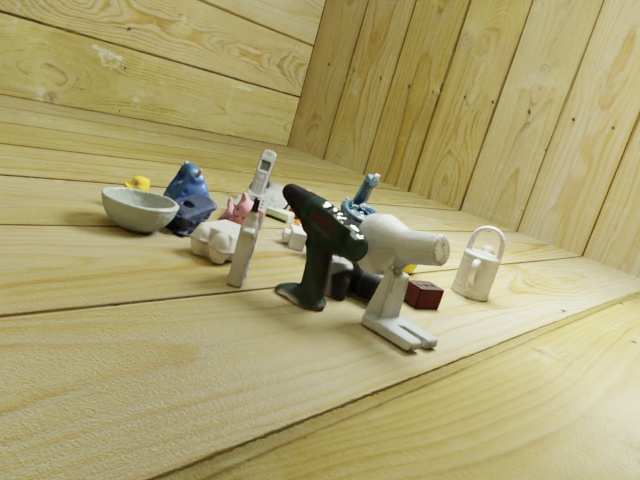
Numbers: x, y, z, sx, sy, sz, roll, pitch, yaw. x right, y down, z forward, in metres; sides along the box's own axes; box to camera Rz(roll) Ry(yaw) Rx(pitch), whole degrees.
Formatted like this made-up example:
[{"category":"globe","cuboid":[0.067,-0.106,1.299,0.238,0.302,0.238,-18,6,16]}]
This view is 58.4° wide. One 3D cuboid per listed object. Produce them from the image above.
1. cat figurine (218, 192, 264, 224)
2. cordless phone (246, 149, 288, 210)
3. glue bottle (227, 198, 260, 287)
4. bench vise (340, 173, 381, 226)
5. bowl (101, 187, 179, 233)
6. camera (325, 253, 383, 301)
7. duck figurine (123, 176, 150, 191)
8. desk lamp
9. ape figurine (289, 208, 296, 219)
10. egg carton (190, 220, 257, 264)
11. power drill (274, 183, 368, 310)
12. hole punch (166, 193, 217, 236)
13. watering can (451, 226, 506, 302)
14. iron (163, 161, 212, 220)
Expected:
[{"category":"cat figurine","cuboid":[-0.200,-0.066,1.435,0.067,0.118,0.127,3,18,-43]},{"category":"cordless phone","cuboid":[-0.152,-0.190,1.852,0.147,0.185,0.094,18,13,9]},{"category":"glue bottle","cuboid":[-0.142,0.001,1.109,0.037,0.173,0.078,15,13,-5]},{"category":"bench vise","cuboid":[0.115,-0.117,1.798,0.122,0.220,0.206,5,17,-41]},{"category":"bowl","cuboid":[-0.400,-0.059,1.261,0.167,0.075,0.167,15,13,-3]},{"category":"camera","cuboid":[0.082,0.076,1.228,0.136,0.101,0.144,23,15,28]},{"category":"duck figurine","cuboid":[-0.442,-0.114,1.412,0.105,0.086,0.077,5,17,-40]},{"category":"desk lamp","cuboid":[0.153,0.070,1.091,0.118,0.213,0.202,2,19,-47]},{"category":"ape figurine","cuboid":[-0.063,-0.114,1.854,0.078,0.092,0.075,4,18,-43]},{"category":"egg carton","cuboid":[-0.207,0.003,1.249,0.107,0.069,0.151,21,14,20]},{"category":"power drill","cuboid":[-0.016,0.018,1.114,0.228,0.208,0.076,26,17,37]},{"category":"hole punch","cuboid":[-0.308,-0.063,1.353,0.101,0.091,0.108,4,18,-43]},{"category":"watering can","cuboid":[0.428,0.054,1.529,0.101,0.194,0.173,16,13,0]},{"category":"iron","cuboid":[-0.356,-0.145,1.521,0.119,0.141,0.257,9,15,-28]}]
